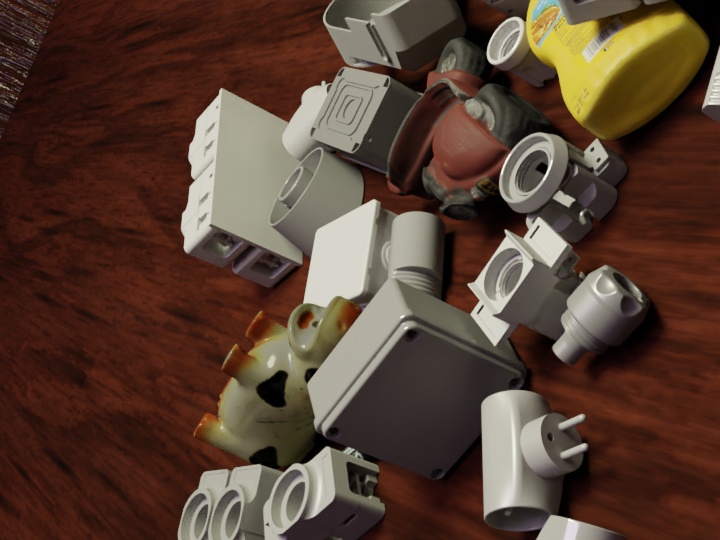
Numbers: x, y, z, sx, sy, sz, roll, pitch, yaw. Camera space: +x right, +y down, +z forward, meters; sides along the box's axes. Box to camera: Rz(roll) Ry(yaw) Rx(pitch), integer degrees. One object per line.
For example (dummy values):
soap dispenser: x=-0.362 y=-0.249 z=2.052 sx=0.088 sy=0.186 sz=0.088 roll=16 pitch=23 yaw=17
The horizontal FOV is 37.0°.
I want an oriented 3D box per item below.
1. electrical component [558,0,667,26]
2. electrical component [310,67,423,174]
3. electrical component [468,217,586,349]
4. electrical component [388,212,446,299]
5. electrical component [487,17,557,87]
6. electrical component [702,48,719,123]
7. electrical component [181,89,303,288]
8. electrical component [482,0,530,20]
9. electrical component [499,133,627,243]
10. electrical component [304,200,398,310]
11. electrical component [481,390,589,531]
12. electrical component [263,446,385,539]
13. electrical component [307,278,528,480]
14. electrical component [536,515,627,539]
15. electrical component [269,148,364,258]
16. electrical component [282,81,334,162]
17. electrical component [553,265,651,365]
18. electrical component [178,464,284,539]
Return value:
electrical component: x=0.199 y=-0.217 z=0.680 sx=0.150 sy=0.061 sz=0.089 roll=-10 pitch=44 yaw=27
electrical component: x=0.012 y=-0.136 z=0.987 sx=0.078 sy=0.057 sz=0.113 roll=-64 pitch=29 yaw=3
electrical component: x=0.114 y=0.013 z=0.705 sx=0.081 sy=0.064 sz=0.042 roll=-56 pitch=29 yaw=16
electrical component: x=0.044 y=-0.001 z=0.848 sx=0.043 sy=0.043 sz=0.081 roll=-30 pitch=45 yaw=46
electrical component: x=0.128 y=-0.167 z=0.833 sx=0.040 sy=0.046 sz=0.040 roll=-38 pitch=40 yaw=40
electrical component: x=0.231 y=-0.116 z=0.633 sx=0.043 sy=0.043 sz=0.081 roll=1 pitch=70 yaw=58
electrical component: x=-0.119 y=-0.082 z=1.108 sx=0.060 sy=0.105 sz=0.186 roll=-39 pitch=38 yaw=38
electrical component: x=0.121 y=-0.256 z=0.879 sx=0.079 sy=0.077 sz=0.043 roll=-55 pitch=31 yaw=18
electrical component: x=0.133 y=-0.058 z=0.734 sx=0.078 sy=0.057 sz=0.058 roll=-49 pitch=33 yaw=26
electrical component: x=0.000 y=0.000 z=0.913 sx=0.100 sy=0.048 sz=0.099 roll=-25 pitch=49 yaw=49
electrical component: x=0.110 y=0.111 z=0.659 sx=0.079 sy=0.044 sz=0.077 roll=-34 pitch=42 yaw=42
electrical component: x=-0.032 y=0.182 z=0.823 sx=0.089 sy=0.056 sz=0.050 roll=-46 pitch=34 yaw=30
electrical component: x=0.038 y=0.076 z=0.736 sx=0.108 sy=0.109 sz=0.056 roll=-53 pitch=29 yaw=21
electrical component: x=0.108 y=0.180 z=0.610 sx=0.079 sy=0.044 sz=0.077 roll=-3 pitch=66 yaw=57
electrical component: x=-0.042 y=-0.066 z=1.039 sx=0.099 sy=0.064 sz=0.099 roll=-48 pitch=20 yaw=24
electrical component: x=-0.041 y=-0.161 z=1.102 sx=0.077 sy=0.044 sz=0.079 roll=-42 pitch=37 yaw=35
electrical component: x=0.145 y=0.031 z=0.663 sx=0.062 sy=0.043 sz=0.043 roll=-53 pitch=32 yaw=24
electrical component: x=-0.109 y=0.260 z=0.886 sx=0.105 sy=0.060 sz=0.186 roll=-20 pitch=52 yaw=52
